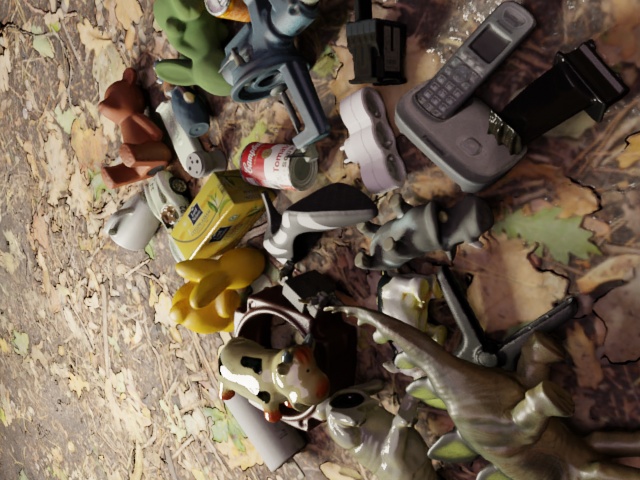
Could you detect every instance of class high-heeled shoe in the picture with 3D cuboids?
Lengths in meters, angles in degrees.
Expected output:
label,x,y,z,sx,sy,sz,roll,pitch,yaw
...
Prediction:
label,x,y,z,sx,sy,sz,roll,pitch,yaw
high-heeled shoe,-0.002,-0.002,0.763,0.249,0.086,0.145,12,132,47

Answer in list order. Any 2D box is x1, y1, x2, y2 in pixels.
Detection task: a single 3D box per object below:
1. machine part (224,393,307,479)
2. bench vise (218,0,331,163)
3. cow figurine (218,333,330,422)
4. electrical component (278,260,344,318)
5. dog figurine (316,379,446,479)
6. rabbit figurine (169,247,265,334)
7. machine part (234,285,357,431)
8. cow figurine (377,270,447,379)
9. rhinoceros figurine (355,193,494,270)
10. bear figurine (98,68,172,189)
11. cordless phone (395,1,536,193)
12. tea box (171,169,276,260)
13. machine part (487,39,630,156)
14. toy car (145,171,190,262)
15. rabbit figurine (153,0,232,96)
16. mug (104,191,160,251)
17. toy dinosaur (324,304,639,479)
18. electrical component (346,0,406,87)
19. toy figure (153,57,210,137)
label,x,y,z,sx,sy,sz,roll,pitch,yaw
machine part,-0.102,0.312,0.944,0.243,0.079,0.079,51,127,18
bench vise,-0.042,-0.227,0.728,0.224,0.129,0.240,-24,89,38
cow figurine,-0.067,0.189,0.776,0.195,0.085,0.127,10,113,37
electrical component,-0.018,0.072,0.792,0.102,0.078,0.045,47,141,38
dog figurine,0.087,0.310,0.759,0.173,0.121,0.190,0,102,34
rabbit figurine,-0.173,0.070,0.911,0.173,0.162,0.122,-39,64,20
machine part,-0.046,0.186,0.863,0.202,0.087,0.200,13,108,34
cow figurine,0.117,0.125,0.728,0.098,0.068,0.167,4,101,43
rhinoceros figurine,0.125,-0.005,0.667,0.190,0.112,0.073,-27,49,52
bear figurine,-0.359,-0.209,0.988,0.120,0.132,0.195,-29,89,38
cordless phone,0.190,-0.157,0.601,0.184,0.088,0.147,-48,70,19
tea box,-0.163,-0.040,0.892,0.169,0.098,0.068,-45,72,38
machine part,0.239,-0.140,0.548,0.139,0.039,0.084,-31,85,0
toy car,-0.262,-0.033,0.998,0.073,0.056,0.201,-34,79,39
rabbit figurine,-0.190,-0.299,0.840,0.159,0.121,0.170,-17,105,34
mug,-0.363,-0.045,1.050,0.081,0.109,0.107,49,112,25
toy dinosaur,0.211,0.204,0.619,0.471,0.105,0.198,44,125,7
electrical component,0.071,-0.253,0.669,0.048,0.075,0.119,8,103,38
toy figure,-0.240,-0.249,0.927,0.064,0.058,0.154,-38,72,32
